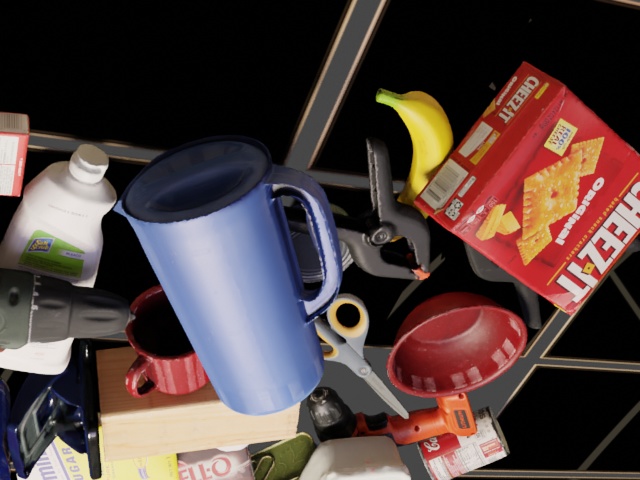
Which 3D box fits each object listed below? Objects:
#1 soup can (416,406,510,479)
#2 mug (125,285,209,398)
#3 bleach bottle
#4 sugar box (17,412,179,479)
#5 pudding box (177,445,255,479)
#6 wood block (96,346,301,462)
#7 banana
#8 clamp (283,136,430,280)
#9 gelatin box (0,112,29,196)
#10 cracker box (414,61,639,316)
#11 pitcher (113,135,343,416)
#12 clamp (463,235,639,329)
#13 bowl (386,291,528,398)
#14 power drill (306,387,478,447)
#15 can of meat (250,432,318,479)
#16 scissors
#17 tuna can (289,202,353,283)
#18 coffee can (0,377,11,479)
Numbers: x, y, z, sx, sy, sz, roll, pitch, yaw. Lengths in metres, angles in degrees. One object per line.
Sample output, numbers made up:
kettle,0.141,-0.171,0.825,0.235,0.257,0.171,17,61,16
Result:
soup can,0.182,0.262,1.360,0.102,0.068,0.068,-25,137,9
mug,-0.152,0.111,1.072,0.093,0.117,0.081,26,147,19
bleach bottle,-0.241,0.017,0.978,0.102,0.068,0.251,13,129,-27
sugar box,-0.252,0.243,1.205,0.176,0.048,0.093,-9,109,-11
pudding box,-0.136,0.281,1.276,0.113,0.039,0.090,-12,100,-6
wood block,-0.132,0.166,1.147,0.206,0.091,0.090,-5,138,-11
banana,0.091,-0.072,1.003,0.069,0.037,0.198,0,137,7
clamp,0.041,-0.011,1.004,0.120,0.039,0.171,-27,128,13
gelatin box,-0.291,-0.074,0.889,0.089,0.030,0.073,3,136,-20
cracker box,0.217,-0.042,1.009,0.213,0.072,0.164,31,100,-39
pitcher,-0.065,0.037,0.950,0.144,0.149,0.243,-32,126,-20
clamp,0.232,0.012,1.131,0.165,0.036,0.209,-40,132,24
bowl,0.147,0.107,1.193,0.162,0.055,0.162,-8,138,-8
power drill,0.087,0.212,1.289,0.188,0.057,0.184,-18,139,6
can of meat,-0.033,0.296,1.343,0.102,0.057,0.084,-27,139,12
scissors,0.055,0.126,1.184,0.201,0.016,0.096,33,112,-25
tuna can,-0.007,0.001,1.050,0.086,0.034,0.086,-8,137,-8
coffee can,-0.369,0.216,1.092,0.102,0.140,0.103,-8,138,-8
